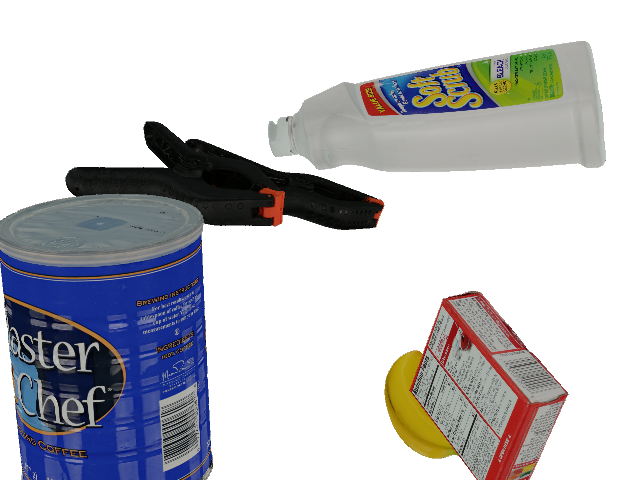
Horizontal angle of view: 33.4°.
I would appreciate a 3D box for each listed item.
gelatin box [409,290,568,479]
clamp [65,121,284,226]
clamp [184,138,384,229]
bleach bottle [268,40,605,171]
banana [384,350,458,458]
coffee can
[{"bbox_3d":[0.091,0.084,0.593,0.030,0.073,0.089,-8,40,-28],"label":"gelatin box"},{"bbox_3d":[-0.112,-0.045,0.847,0.172,0.039,0.120,21,42,29],"label":"clamp"},{"bbox_3d":[-0.028,-0.042,1.063,0.209,0.036,0.165,14,20,-20],"label":"clamp"},{"bbox_3d":[0.083,-0.089,0.813,0.251,0.068,0.102,-7,42,13],"label":"bleach bottle"},{"bbox_3d":[0.102,0.175,1.131,0.069,0.037,0.198,11,24,-18],"label":"banana"},{"bbox_3d":[-0.109,0.056,0.554,0.103,0.140,0.103,-1,18,0],"label":"coffee can"}]
